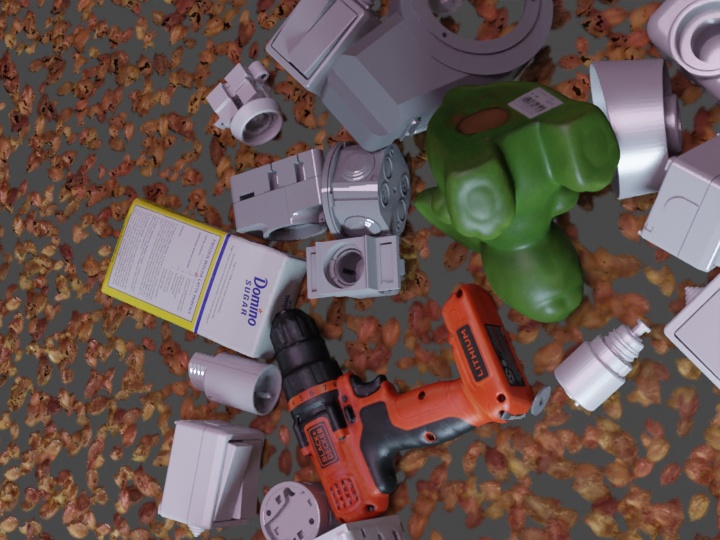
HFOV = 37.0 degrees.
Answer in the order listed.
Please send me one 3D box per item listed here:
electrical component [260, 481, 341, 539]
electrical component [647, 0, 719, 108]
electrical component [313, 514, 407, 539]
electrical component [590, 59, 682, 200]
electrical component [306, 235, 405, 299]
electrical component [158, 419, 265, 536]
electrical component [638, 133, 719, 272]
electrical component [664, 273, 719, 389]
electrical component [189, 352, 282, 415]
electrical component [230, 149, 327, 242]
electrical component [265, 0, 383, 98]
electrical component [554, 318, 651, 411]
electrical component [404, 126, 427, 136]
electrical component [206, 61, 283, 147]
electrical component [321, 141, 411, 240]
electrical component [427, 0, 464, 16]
[{"bbox_3d":[-0.045,0.197,0.863,0.055,0.047,0.055,-4,81,27],"label":"electrical component"},{"bbox_3d":[0.250,-0.154,0.750,0.053,0.059,0.095,-47,65,14],"label":"electrical component"},{"bbox_3d":[-0.038,0.250,0.828,0.150,0.089,0.061,-32,69,21],"label":"electrical component"},{"bbox_3d":[0.191,-0.100,0.755,0.064,0.099,0.099,-5,81,21],"label":"electrical component"},{"bbox_3d":[0.000,0.000,0.858,0.081,0.064,0.042,-6,79,27],"label":"electrical component"},{"bbox_3d":[-0.121,0.177,0.898,0.061,0.062,0.096,9,87,29],"label":"electrical component"},{"bbox_3d":[0.244,-0.046,0.723,0.061,0.096,0.061,34,128,28],"label":"electrical component"},{"bbox_3d":[0.251,0.044,0.720,0.061,0.061,0.096,-48,64,14],"label":"electrical component"},{"bbox_3d":[-0.112,0.093,0.916,0.081,0.043,0.043,12,88,29],"label":"electrical component"},{"bbox_3d":[-0.058,-0.058,0.905,0.089,0.050,0.055,-15,75,26],"label":"electrical component"},{"bbox_3d":[-0.024,-0.199,0.901,0.061,0.061,0.096,46,104,25],"label":"electrical component"},{"bbox_3d":[0.175,0.065,0.769,0.078,0.040,0.040,-46,65,15],"label":"electrical component"},{"bbox_3d":[0.036,-0.137,0.865,0.055,0.055,0.047,-16,79,25],"label":"electrical component"},{"bbox_3d":[-0.098,-0.142,0.942,0.066,0.048,0.055,-43,58,16],"label":"electrical component"},{"bbox_3d":[0.005,-0.063,0.857,0.051,0.080,0.080,0,83,23],"label":"electrical component"},{"bbox_3d":[0.053,-0.229,0.880,0.061,0.035,0.035,19,92,31],"label":"electrical component"}]
